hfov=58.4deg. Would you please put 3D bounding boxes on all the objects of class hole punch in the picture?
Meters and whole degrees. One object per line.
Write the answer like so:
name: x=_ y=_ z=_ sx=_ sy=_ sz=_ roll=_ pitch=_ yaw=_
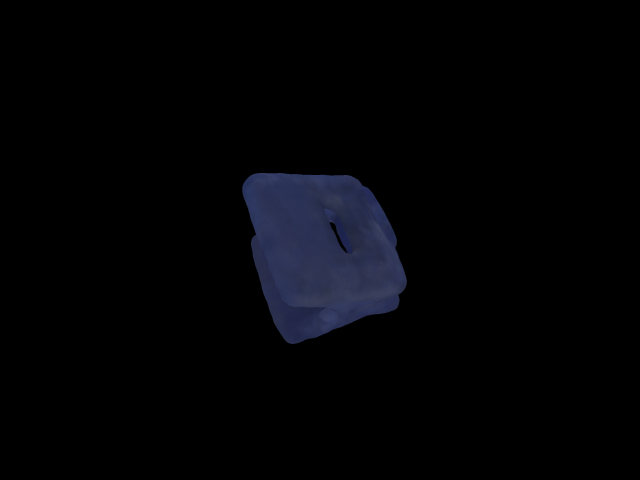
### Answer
hole punch: x=0.004 y=0.001 z=0.400 sx=0.101 sy=0.091 sz=0.108 roll=-18 pitch=61 yaw=-10
